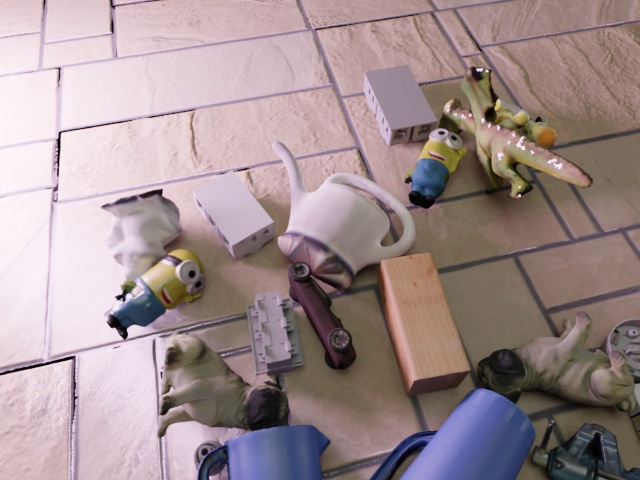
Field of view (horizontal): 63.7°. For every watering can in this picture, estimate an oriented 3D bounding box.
[{"bbox_3d":[0.003,-0.048,0.960,0.350,0.101,0.228,30,62,17],"label":"watering can"}]

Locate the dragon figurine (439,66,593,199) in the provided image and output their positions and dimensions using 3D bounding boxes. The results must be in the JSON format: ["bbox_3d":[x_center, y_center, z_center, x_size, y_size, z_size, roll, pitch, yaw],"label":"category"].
[{"bbox_3d":[0.334,-0.213,0.968,0.122,0.413,0.241,-35,103,-4],"label":"dragon figurine"}]

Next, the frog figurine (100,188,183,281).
[{"bbox_3d":[-0.321,-0.005,0.949,0.138,0.122,0.159,-14,94,-18],"label":"frog figurine"}]
